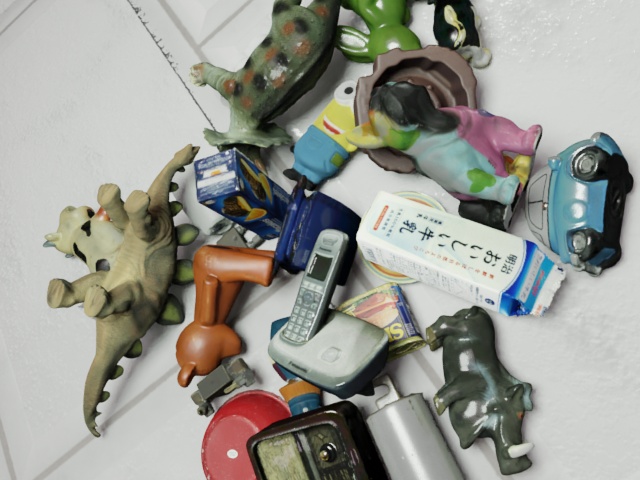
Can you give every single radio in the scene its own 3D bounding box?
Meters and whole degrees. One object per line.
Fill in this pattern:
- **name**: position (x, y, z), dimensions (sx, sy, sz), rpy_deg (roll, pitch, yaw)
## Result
- **radio**: position (0.018, 0.312, 0.624), dimensions (0.131, 0.073, 0.229), rpy_deg (-26, 80, 14)

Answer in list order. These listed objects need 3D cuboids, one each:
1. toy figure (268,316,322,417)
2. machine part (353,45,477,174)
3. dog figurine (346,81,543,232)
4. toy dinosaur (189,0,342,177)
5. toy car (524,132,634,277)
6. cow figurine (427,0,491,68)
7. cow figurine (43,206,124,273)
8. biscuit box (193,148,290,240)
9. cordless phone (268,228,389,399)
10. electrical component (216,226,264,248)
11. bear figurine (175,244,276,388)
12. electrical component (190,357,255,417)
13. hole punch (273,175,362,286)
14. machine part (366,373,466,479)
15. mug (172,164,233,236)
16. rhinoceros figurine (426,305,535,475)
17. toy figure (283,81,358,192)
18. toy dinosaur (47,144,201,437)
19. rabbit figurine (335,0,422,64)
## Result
- **toy figure**: position (-0.028, 0.179, 0.722), dimensions (0.064, 0.057, 0.154), rpy_deg (-24, 70, 26)
- **machine part**: position (0.128, -0.173, 0.729), dimensions (0.179, 0.056, 0.179), rpy_deg (0, 93, -4)
- **dog figurine**: position (0.146, -0.109, 0.657), dimensions (0.219, 0.191, 0.108), rpy_deg (26, 78, 21)
- **toy dinosaur**: position (-0.053, -0.255, 0.786), dimensions (0.404, 0.131, 0.192), rpy_deg (-49, 60, 16)
- **toy car**: position (0.300, -0.041, 0.638), dimensions (0.103, 0.109, 0.161), rpy_deg (6, 87, 48)
- **cow figurine**: position (0.189, -0.325, 0.772), dimensions (0.068, 0.098, 0.167), rpy_deg (-18, 67, 24)
- **cow figurine**: position (-0.387, 0.008, 0.922), dimensions (0.127, 0.085, 0.195), rpy_deg (-46, 62, -4)
- **biscuit box**: position (-0.094, -0.055, 0.744), dimensions (0.063, 0.202, 0.059), rpy_deg (-15, 72, 17)
- **cordless phone**: position (0.025, 0.082, 0.645), dimensions (0.147, 0.088, 0.184), rpy_deg (13, 85, 47)
- **electrical component**: position (-0.133, 0.013, 0.842), dimensions (0.094, 0.021, 0.063), rpy_deg (-42, 62, 7)
- **bear figurine**: position (-0.134, 0.107, 0.762), dimensions (0.132, 0.120, 0.195), rpy_deg (6, 91, 0)
- **electrical component**: position (-0.134, 0.205, 0.747), dimensions (0.102, 0.078, 0.045), rpy_deg (-37, 67, 8)
- **hole punch**: position (-0.002, -0.002, 0.743), dimensions (0.092, 0.115, 0.142), rpy_deg (16, 80, 19)
- **machine part**: position (0.123, 0.268, 0.616), dimensions (0.079, 0.079, 0.243), rpy_deg (-31, 63, 12)
- **mug**: position (-0.173, -0.068, 0.849), dimensions (0.109, 0.081, 0.107), rpy_deg (-46, 68, 36)
- **rhinoceros figurine**: position (0.187, 0.173, 0.628), dimensions (0.112, 0.073, 0.190), rpy_deg (-14, 66, 7)
- **toy figure**: position (0.020, -0.156, 0.799), dimensions (0.082, 0.089, 0.180), rpy_deg (35, 100, -12)
- **toy dinosaur**: position (-0.273, 0.078, 0.779), dimensions (0.105, 0.198, 0.471), rpy_deg (27, 91, 29)
- **rabbit figurine**: position (0.091, -0.329, 0.809), dimensions (0.159, 0.121, 0.170), rpy_deg (-17, 82, 21)
